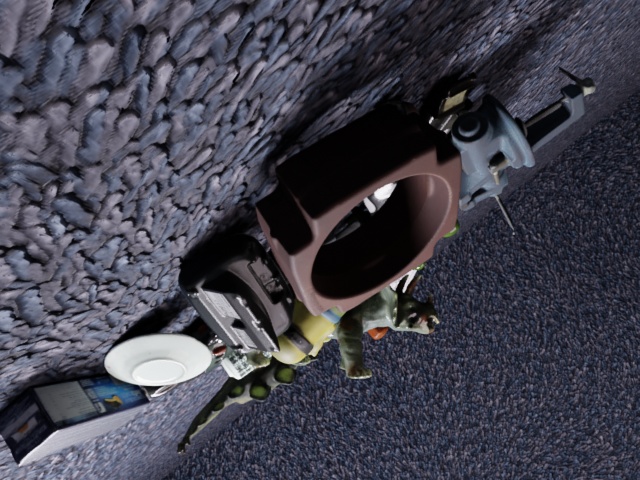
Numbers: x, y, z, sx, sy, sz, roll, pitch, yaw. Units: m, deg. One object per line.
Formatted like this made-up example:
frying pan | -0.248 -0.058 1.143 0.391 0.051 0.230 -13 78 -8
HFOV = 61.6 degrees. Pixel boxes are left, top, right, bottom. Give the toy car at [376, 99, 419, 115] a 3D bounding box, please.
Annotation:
toy car | 0.035 -0.080 0.620 0.202 0.053 0.089 -41 170 4

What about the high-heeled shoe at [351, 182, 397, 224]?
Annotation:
high-heeled shoe | 0.127 -0.043 0.739 0.086 0.145 0.249 -56 -172 -28

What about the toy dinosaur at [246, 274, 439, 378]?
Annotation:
toy dinosaur | -0.009 0.124 0.908 0.405 0.192 0.131 3 171 16

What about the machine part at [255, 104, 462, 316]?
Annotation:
machine part | 0.044 -0.026 0.566 0.201 0.087 0.201 -31 149 -9

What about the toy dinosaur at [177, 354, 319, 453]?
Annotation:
toy dinosaur | -0.128 0.277 1.136 0.471 0.105 0.198 -40 -174 -35

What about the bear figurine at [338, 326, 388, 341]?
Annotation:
bear figurine | 0.103 0.165 1.181 0.120 0.132 0.196 -44 161 24

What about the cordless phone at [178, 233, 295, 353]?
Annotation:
cordless phone | -0.071 0.030 0.647 0.146 0.089 0.184 62 40 -37

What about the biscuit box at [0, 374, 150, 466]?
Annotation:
biscuit box | -0.293 0.209 0.661 0.063 0.059 0.202 -41 166 2

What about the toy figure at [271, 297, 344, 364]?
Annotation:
toy figure | -0.010 0.104 0.805 0.180 0.082 0.089 -47 154 7

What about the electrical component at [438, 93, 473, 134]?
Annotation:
electrical component | 0.190 -0.181 0.770 0.063 0.021 0.094 -30 163 -35

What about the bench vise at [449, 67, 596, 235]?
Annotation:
bench vise | 0.289 -0.143 0.786 0.241 0.129 0.223 -34 138 12

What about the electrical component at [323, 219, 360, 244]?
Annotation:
electrical component | -0.002 -0.002 0.780 0.119 0.048 0.074 -39 168 -5

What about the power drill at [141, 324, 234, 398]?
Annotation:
power drill | -0.143 0.130 0.767 0.232 0.086 0.207 -32 161 -36

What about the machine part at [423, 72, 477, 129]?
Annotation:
machine part | 0.150 -0.157 0.710 0.084 0.039 0.138 -40 168 -37

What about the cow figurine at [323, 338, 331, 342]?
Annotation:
cow figurine | -0.013 0.163 1.074 0.167 0.068 0.098 -4 -179 -15

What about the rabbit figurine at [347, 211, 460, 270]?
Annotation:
rabbit figurine | 0.134 -0.030 0.898 0.170 0.159 0.121 -28 -179 19

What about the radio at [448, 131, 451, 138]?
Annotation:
radio | 0.244 -0.128 0.989 0.131 0.073 0.229 -32 166 -32
